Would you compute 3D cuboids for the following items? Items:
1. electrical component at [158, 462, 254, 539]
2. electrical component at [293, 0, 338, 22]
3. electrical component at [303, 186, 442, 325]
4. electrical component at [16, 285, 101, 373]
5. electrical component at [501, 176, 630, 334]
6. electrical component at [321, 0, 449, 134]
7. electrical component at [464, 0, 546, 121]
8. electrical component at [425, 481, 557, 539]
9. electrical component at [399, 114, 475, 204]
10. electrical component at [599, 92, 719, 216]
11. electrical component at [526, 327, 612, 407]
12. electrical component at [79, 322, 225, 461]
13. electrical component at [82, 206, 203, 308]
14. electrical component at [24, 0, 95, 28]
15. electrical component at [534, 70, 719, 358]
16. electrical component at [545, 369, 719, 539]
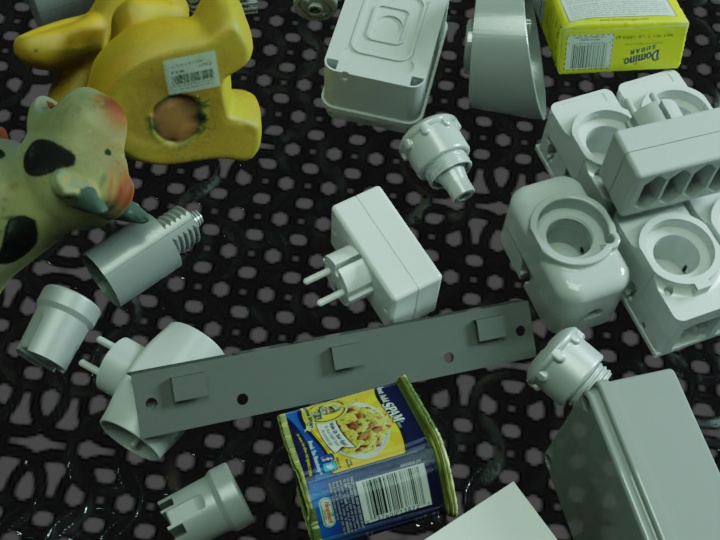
[{"bbox_3d":[-0.092,0.142,0.639,0.046,0.040,0.040,-26,64,-10],"label":"electrical component"},{"bbox_3d":[-0.034,-0.233,0.862,0.044,0.044,0.065,3,64,-1],"label":"electrical component"},{"bbox_3d":[0.000,0.000,0.722,0.076,0.047,0.083,-25,64,-16],"label":"electrical component"},{"bbox_3d":[-0.196,0.039,0.695,0.040,0.040,0.046,18,66,8],"label":"electrical component"},{"bbox_3d":[0.138,-0.013,0.729,0.054,0.059,0.095,-17,62,-12],"label":"electrical component"},{"bbox_3d":[0.020,-0.166,0.815,0.078,0.057,0.113,13,60,5],"label":"electrical component"},{"bbox_3d":[0.110,-0.162,0.796,0.064,0.099,0.099,5,59,7],"label":"electrical component"},{"bbox_3d":[0.091,0.210,0.594,0.089,0.061,0.150,-29,65,-18],"label":"electrical component"},{"bbox_3d":[0.060,-0.077,0.773,0.048,0.048,0.062,-23,70,-15],"label":"electrical component"},{"bbox_3d":[0.200,-0.086,0.710,0.083,0.047,0.075,-14,61,-11],"label":"electrical component"},{"bbox_3d":[0.142,0.071,0.689,0.062,0.048,0.048,41,66,12],"label":"electrical component"},{"bbox_3d":[-0.138,0.068,0.677,0.079,0.044,0.077,26,62,12],"label":"electrical component"},{"bbox_3d":[-0.141,-0.015,0.726,0.081,0.043,0.043,-36,67,-21],"label":"electrical component"},{"bbox_3d":[-0.230,-0.229,0.837,0.096,0.061,0.061,-21,62,-13],"label":"electrical component"},{"bbox_3d":[0.215,-0.046,0.752,0.105,0.060,0.186,-17,62,-12],"label":"electrical component"},{"bbox_3d":[0.160,0.129,0.618,0.056,0.108,0.108,-10,61,-12],"label":"electrical component"}]
